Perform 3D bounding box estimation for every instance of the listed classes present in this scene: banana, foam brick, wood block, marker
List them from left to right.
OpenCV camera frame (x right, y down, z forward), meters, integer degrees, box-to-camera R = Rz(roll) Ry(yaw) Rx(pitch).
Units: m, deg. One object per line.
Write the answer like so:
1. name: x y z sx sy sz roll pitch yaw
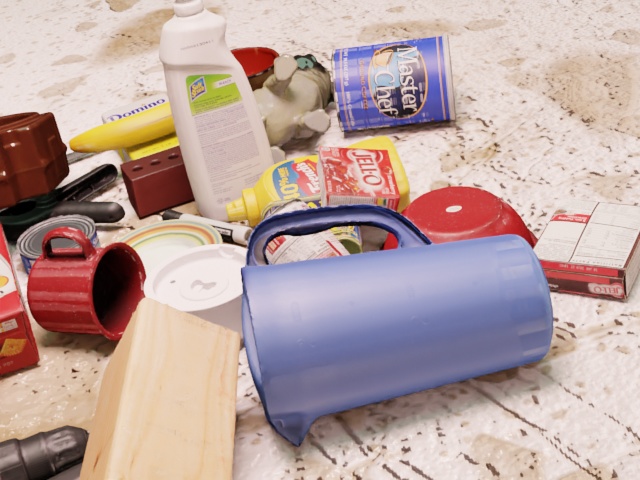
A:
1. banana: -0.201 -0.141 1.280 0.197 0.037 0.070 -25 16 -22
2. wood block: -0.120 0.147 0.793 0.090 0.091 0.206 23 28 -15
3. foam brick: -0.183 -0.068 1.227 0.078 0.051 0.053 -21 33 -16
4. marker: -0.124 -0.015 1.155 0.121 0.020 0.020 13 38 33

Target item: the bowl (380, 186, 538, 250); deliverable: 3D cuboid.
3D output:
1. bowl: 0.131 -0.006 1.031 0.162 0.055 0.162 -7 31 4

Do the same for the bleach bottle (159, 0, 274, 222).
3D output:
1. bleach bottle: -0.108 -0.146 1.138 0.102 0.251 0.068 -21 33 -18

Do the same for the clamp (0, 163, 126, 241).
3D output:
1. clamp: -0.301 -0.032 1.218 0.171 0.039 0.120 -23 28 -12

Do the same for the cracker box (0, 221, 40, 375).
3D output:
1. cracker box: -0.376 0.068 1.048 0.164 0.072 0.214 -19 33 -13

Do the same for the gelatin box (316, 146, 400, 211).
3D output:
1. gelatin box: 0.037 -0.059 1.062 0.073 0.030 0.089 3 36 -7

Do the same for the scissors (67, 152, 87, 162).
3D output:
1. scissors: -0.361 -0.078 1.330 0.201 0.016 0.096 -14 33 -6

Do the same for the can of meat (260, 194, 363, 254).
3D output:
1. can of meat: -0.007 0.001 1.059 0.102 0.057 0.084 -9 34 3

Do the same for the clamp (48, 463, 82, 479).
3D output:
1. clamp: -0.193 0.231 0.761 0.165 0.036 0.209 13 36 30

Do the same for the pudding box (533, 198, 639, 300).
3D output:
1. pudding box: 0.253 0.006 0.990 0.090 0.039 0.113 8 38 28

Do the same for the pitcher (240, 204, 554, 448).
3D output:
1. pitcher: 0.056 0.057 0.872 0.242 0.149 0.145 -10 31 -6

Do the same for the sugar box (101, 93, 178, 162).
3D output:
1. sugar box: -0.209 -0.129 1.340 0.093 0.048 0.176 -21 34 -16

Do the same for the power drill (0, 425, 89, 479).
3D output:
1. power drill: -0.293 0.150 0.879 0.184 0.057 0.188 -18 41 -16

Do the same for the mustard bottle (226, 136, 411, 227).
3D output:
1. mustard bottle: -0.006 -0.051 1.138 0.191 0.058 0.096 -14 49 -4

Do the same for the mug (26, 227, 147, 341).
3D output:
1. mug: -0.227 0.039 1.010 0.082 0.117 0.093 -1 37 25

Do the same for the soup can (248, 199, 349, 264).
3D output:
1. soup can: -0.009 0.021 0.970 0.068 0.069 0.102 -33 74 -32

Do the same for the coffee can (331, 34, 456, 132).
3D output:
1. coffee can: 0.090 -0.189 1.291 0.140 0.103 0.102 -5 32 8

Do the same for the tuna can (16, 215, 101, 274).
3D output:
1. tuna can: -0.280 0.009 1.149 0.086 0.034 0.086 -8 31 5
